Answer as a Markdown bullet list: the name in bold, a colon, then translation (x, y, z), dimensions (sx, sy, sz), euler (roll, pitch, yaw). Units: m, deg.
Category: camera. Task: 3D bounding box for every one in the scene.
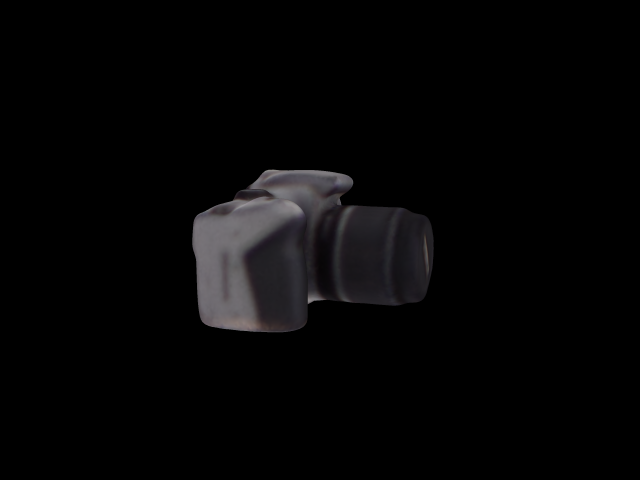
- **camera**: translation (0.004, 0.001, 0.400), dimensions (0.136, 0.101, 0.143), euler (3, 7, 22)
